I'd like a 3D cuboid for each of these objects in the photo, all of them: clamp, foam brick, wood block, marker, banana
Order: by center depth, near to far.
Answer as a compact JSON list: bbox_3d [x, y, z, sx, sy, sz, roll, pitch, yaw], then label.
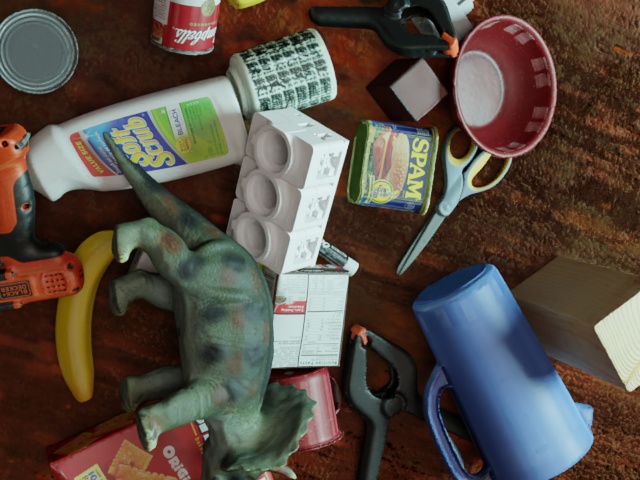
[{"bbox_3d":[-0.248,0.070,1.132,0.070,0.037,0.198,21,97,27],"label":"banana"},{"bbox_3d":[0.085,-0.260,1.164,0.171,0.039,0.120,28,88,17],"label":"clamp"},{"bbox_3d":[0.096,-0.168,1.193,0.053,0.078,0.051,-42,108,-7],"label":"foam brick"},{"bbox_3d":[-0.008,0.001,1.213,0.121,0.020,0.020,35,86,-17],"label":"marker"},{"bbox_3d":[0.310,0.090,1.218,0.090,0.206,0.090,-34,105,-11],"label":"wood block"},{"bbox_3d":[0.092,0.190,1.255,0.164,0.036,0.210,-21,104,-16],"label":"clamp"}]

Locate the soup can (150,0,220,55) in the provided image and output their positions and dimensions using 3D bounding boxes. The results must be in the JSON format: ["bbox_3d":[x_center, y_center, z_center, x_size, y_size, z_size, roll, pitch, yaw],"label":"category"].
[{"bbox_3d":[-0.136,-0.251,1.102,0.068,0.068,0.102,4,119,-17],"label":"soup can"}]

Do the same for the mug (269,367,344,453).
[{"bbox_3d":[-0.017,0.184,1.203,0.117,0.093,0.081,-14,96,-46],"label":"mug"}]

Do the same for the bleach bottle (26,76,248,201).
[{"bbox_3d":[-0.204,-0.093,1.124,0.250,0.068,0.102,-19,102,-11],"label":"bleach bottle"}]

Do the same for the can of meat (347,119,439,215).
[{"bbox_3d":[0.081,-0.084,1.210,0.083,0.057,0.102,7,95,-15],"label":"can of meat"}]

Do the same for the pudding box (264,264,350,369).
[{"bbox_3d":[-0.019,0.083,1.166,0.089,0.039,0.113,1,103,-25],"label":"pudding box"}]

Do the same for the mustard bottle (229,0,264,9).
[{"bbox_3d":[-0.020,-0.323,1.150,0.191,0.058,0.096,-21,95,-13],"label":"mustard bottle"}]

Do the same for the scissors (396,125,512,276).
[{"bbox_3d":[0.139,-0.058,1.250,0.201,0.016,0.096,-40,103,-9],"label":"scissors"}]

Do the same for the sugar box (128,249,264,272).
[{"bbox_3d":[-0.117,0.045,1.172,0.176,0.048,0.093,23,90,-20],"label":"sugar box"}]

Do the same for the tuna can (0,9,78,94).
[{"bbox_3d":[-0.294,-0.193,1.099,0.086,0.034,0.086,-2,97,-16],"label":"tuna can"}]

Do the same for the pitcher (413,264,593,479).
[{"bbox_3d":[0.197,0.160,1.232,0.243,0.145,0.149,62,34,-7],"label":"pitcher"}]

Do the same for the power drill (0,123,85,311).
[{"bbox_3d":[-0.343,-0.016,1.069,0.184,0.057,0.188,-9,113,-1],"label":"power drill"}]

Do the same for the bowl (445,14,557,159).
[{"bbox_3d":[0.196,-0.174,1.219,0.161,0.055,0.162,-3,95,-34],"label":"bowl"}]

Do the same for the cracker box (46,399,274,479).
[{"bbox_3d":[-0.168,0.261,1.170,0.213,0.072,0.164,-23,102,-13],"label":"cracker box"}]
